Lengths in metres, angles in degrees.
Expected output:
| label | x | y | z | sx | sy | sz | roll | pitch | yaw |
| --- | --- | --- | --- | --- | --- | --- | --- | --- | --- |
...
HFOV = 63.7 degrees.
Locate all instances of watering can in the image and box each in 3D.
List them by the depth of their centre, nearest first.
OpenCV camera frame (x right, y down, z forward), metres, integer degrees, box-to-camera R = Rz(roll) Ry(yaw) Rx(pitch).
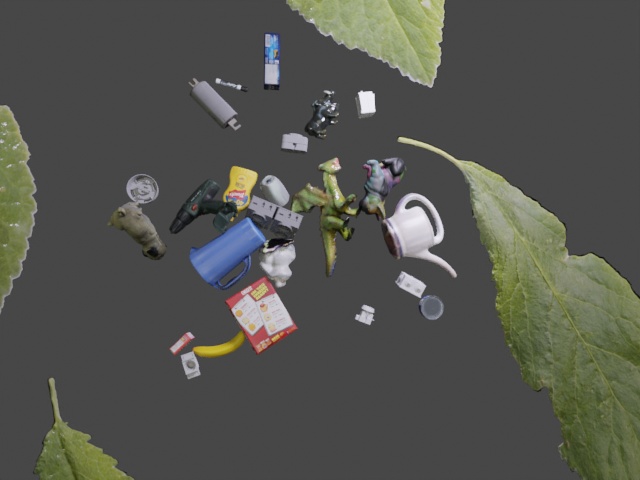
| label | x | y | z | sx | sy | sz | roll | pitch | yaw |
| --- | --- | --- | --- | --- | --- | --- | --- | --- | --- |
| watering can | 0.354 | 0.007 | 1.870 | 0.225 | 0.103 | 0.348 | -21 | 88 | -8 |

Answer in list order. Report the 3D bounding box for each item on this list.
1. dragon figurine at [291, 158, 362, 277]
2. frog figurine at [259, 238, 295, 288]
| label | x | y | z | sx | sy | sz | roll | pitch | yaw |
| --- | --- | --- | --- | --- | --- | --- | --- | --- | --- |
| dragon figurine | 0.006 | -0.093 | 1.844 | 0.244 | 0.122 | 0.407 | 24 | 100 | 18 |
| frog figurine | -0.145 | 0.078 | 1.802 | 0.139 | 0.123 | 0.156 | -29 | 122 | -38 |
